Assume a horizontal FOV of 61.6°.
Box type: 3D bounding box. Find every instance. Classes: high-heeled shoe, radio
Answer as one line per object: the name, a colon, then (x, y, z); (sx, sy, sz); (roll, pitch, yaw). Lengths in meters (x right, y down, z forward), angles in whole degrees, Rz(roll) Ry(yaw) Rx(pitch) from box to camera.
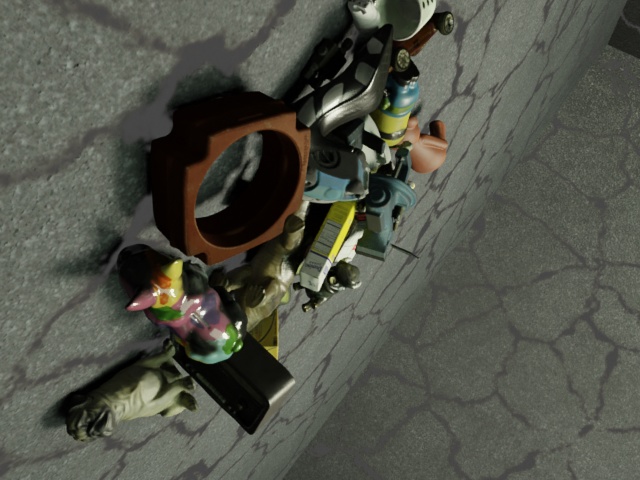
high-heeled shoe: (0.015, -0.230, 0.812); (0.086, 0.145, 0.248); (65, 44, -69)
radio: (-0.158, 0.212, 0.919); (0.073, 0.230, 0.131); (-31, 154, -44)

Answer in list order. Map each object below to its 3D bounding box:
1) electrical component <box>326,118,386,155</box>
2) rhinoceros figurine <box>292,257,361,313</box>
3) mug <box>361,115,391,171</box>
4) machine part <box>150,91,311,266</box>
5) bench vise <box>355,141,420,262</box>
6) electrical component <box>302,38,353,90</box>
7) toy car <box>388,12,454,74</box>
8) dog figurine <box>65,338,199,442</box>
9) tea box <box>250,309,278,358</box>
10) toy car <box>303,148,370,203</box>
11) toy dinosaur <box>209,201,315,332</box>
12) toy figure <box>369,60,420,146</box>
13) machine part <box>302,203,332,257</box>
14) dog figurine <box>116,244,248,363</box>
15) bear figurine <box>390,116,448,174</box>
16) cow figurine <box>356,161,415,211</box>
electrical component: (0.050, -0.172, 0.919); (0.048, 0.119, 0.074); (-46, 161, -23)
rhinoceros figurine: (0.017, 0.094, 1.123); (0.112, 0.073, 0.190); (-18, 171, -28)
mug: (0.079, -0.183, 0.994); (0.081, 0.110, 0.107); (-45, 144, -14)
machine part: (-0.115, -0.082, 0.704); (0.201, 0.087, 0.201); (-27, 139, -37)
bench vise: (0.142, -0.084, 1.082); (0.240, 0.129, 0.223); (-68, 152, -20)
electrical component: (0.013, -0.272, 0.811); (0.094, 0.021, 0.063); (-50, 160, 5)
toy car: (0.149, -0.332, 0.910); (0.202, 0.089, 0.053); (-43, 126, -29)
dog figurine: (-0.312, 0.268, 0.883); (0.190, 0.121, 0.172); (-26, 145, -26)
tea box: (-0.127, 0.232, 1.183); (0.169, 0.068, 0.098); (99, -10, -50)
toy car: (-0.003, -0.110, 0.885); (0.103, 0.161, 0.109); (-42, -142, 53)
toy dinosaur: (-0.105, 0.081, 1.001); (0.471, 0.105, 0.198); (-55, 161, 6)
toy figure: (0.135, -0.250, 1.005); (0.082, 0.089, 0.180); (-3, 156, -13)
machine part: (-0.002, -0.004, 1.162); (0.179, 0.056, 0.179); (-44, 158, -23)
dog figurine: (-0.189, 0.088, 0.740); (0.108, 0.191, 0.219); (-44, 174, -9)
bear figurine: (0.198, -0.232, 1.195); (0.120, 0.132, 0.195); (-28, 140, 31)
cow figurine: (0.125, -0.094, 1.203); (0.167, 0.098, 0.068); (-46, 176, 27)
